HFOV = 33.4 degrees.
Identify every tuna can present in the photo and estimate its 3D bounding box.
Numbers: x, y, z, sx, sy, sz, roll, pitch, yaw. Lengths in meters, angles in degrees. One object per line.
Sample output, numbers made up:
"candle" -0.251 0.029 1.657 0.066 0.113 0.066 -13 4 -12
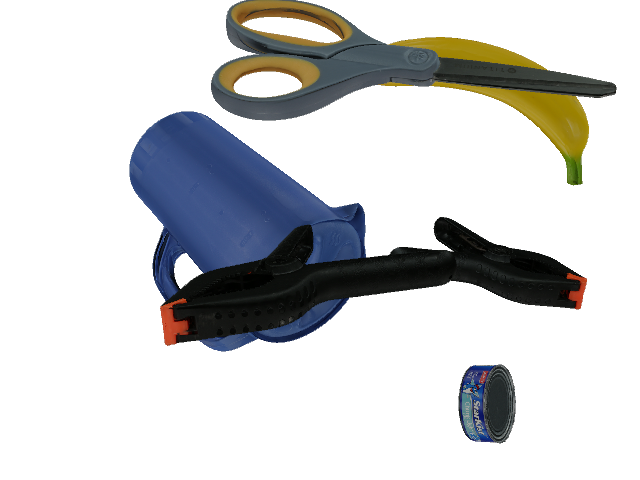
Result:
"tuna can" 0.184 0.180 1.177 0.034 0.086 0.086 -3 -2 32

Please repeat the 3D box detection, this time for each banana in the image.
"banana" 0.125 -0.112 0.798 0.197 0.069 0.037 25 -1 -5

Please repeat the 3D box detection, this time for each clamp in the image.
"clamp" 0.157 0.020 0.971 0.171 0.039 0.120 16 30 15
"clamp" -0.017 0.031 0.752 0.165 0.036 0.209 7 19 40

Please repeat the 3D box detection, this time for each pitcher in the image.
"pitcher" -0.087 -0.016 1.009 0.148 0.145 0.243 -12 40 -38

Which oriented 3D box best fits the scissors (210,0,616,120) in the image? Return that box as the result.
"scissors" 0.033 -0.077 0.526 0.202 0.016 0.096 21 52 21
